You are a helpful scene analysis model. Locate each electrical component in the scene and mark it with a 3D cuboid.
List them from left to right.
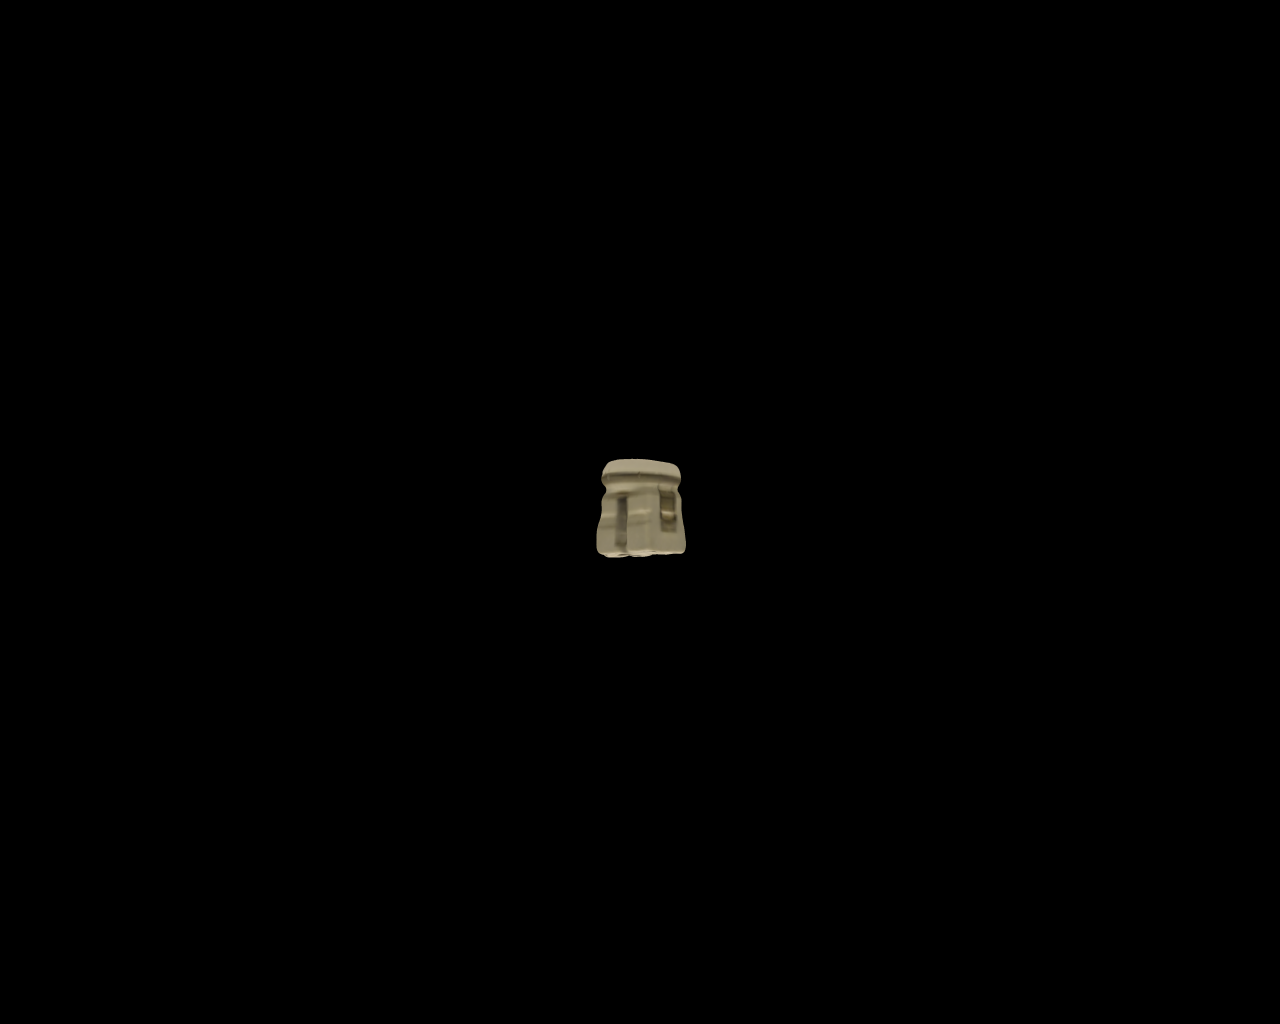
[{"bbox_3d":[0.001,-0.003,0.650,0.066,0.055,0.048,-5,-8,40],"label":"electrical component"}]
